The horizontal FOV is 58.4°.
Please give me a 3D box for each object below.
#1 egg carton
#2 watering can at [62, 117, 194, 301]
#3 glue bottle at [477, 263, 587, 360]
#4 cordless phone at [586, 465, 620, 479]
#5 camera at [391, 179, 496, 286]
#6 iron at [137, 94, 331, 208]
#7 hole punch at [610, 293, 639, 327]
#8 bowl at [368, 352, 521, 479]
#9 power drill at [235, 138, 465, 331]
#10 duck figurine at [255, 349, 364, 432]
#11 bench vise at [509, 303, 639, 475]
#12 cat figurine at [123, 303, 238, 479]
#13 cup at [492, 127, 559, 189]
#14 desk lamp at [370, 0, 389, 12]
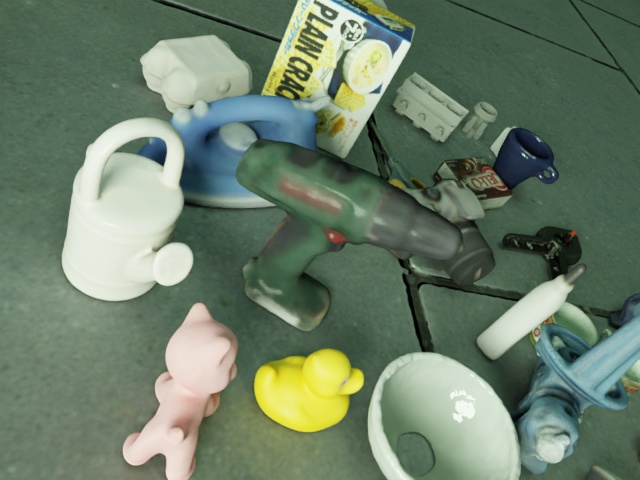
[{"bbox_3d":[-0.172,-0.237,0.821,0.107,0.069,0.151,47,45,16],"label":"egg carton"},{"bbox_3d":[-0.175,-0.031,0.539,0.173,0.194,0.101,38,43,7],"label":"watering can"},{"bbox_3d":[0.267,0.083,0.707,0.078,0.173,0.037,-21,64,-41],"label":"glue bottle"},{"bbox_3d":[0.385,0.276,0.590,0.147,0.185,0.094,31,43,-1],"label":"cordless phone"},{"bbox_3d":[0.177,-0.010,0.793,0.144,0.100,0.136,-6,55,-34],"label":"camera"},{"bbox_3d":[-0.107,-0.124,0.703,0.259,0.141,0.118,-8,56,-35],"label":"iron"},{"bbox_3d":[0.525,0.121,0.881,0.109,0.091,0.101,-11,57,-36],"label":"hole punch"},{"bbox_3d":[0.113,0.203,0.581,0.168,0.074,0.167,16,45,-17],"label":"bowl"},{"bbox_3d":[0.006,0.002,0.603,0.229,0.208,0.076,32,43,0],"label":"power drill"},{"bbox_3d":[-0.007,0.137,0.563,0.105,0.086,0.077,16,45,-17],"label":"duck figurine"},{"bbox_3d":[0.301,0.157,0.625,0.121,0.219,0.207,28,43,-4],"label":"bench vise"},{"bbox_3d":[-0.110,0.124,0.492,0.067,0.117,0.128,23,44,-10],"label":"cat figurine"},{"bbox_3d":[0.354,-0.125,1.004,0.092,0.095,0.117,-16,61,-39],"label":"cup"},{"bbox_3d":[0.041,-0.342,0.933,0.118,0.213,0.203,23,43,-9],"label":"desk lamp"}]
